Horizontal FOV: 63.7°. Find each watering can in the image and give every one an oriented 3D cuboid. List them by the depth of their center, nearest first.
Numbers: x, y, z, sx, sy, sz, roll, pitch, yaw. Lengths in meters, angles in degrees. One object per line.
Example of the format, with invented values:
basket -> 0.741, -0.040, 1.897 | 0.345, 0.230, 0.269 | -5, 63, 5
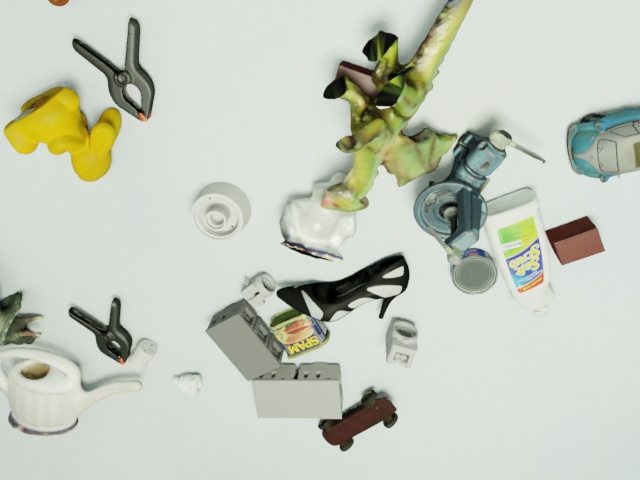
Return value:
watering can -> -0.585, 0.355, 1.174 | 0.347, 0.106, 0.220 | 16, 117, -1

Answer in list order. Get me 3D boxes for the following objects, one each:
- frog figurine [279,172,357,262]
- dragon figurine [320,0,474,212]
frog figurine -> 0.003, -0.047, 0.942 | 0.137, 0.121, 0.161 | 16, 80, 8
dragon figurine -> 0.143, -0.196, 0.822 | 0.408, 0.124, 0.239 | -43, 141, 8
